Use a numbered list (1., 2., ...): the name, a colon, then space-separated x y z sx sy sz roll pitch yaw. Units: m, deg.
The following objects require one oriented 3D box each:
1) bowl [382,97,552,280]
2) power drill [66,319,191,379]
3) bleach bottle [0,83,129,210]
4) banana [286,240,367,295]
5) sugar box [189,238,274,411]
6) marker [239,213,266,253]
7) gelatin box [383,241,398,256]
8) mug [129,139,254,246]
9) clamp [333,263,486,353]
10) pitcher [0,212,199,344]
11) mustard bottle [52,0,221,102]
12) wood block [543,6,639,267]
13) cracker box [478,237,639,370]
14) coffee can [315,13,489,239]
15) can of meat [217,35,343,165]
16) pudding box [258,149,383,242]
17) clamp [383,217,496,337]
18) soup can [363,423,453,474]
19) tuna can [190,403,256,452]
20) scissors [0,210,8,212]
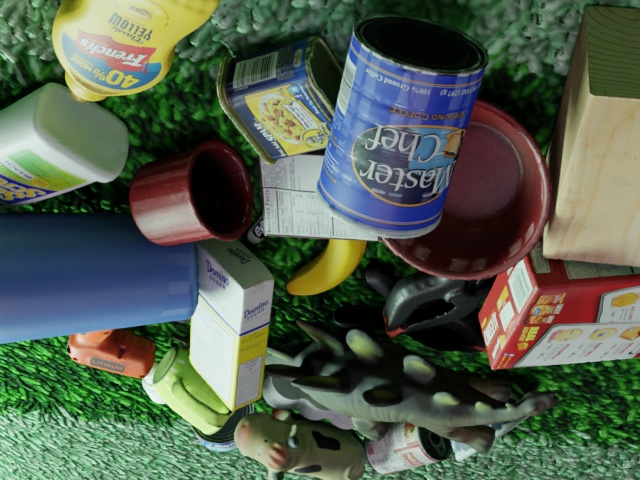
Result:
1. bowl: 0.120 -0.050 0.898 0.162 0.055 0.162 9 114 22
2. power drill: -0.216 0.091 1.231 0.184 0.057 0.188 18 143 -5
3. bleach bottle: -0.297 -0.067 1.012 0.251 0.068 0.102 -18 142 40
4. banana: 0.010 0.007 1.070 0.070 0.037 0.198 26 146 9
5. sugar box: -0.094 0.084 1.114 0.048 0.093 0.176 -19 137 -34
6. marker: -0.053 -0.017 1.060 0.020 0.020 0.121 21 145 -17
7. gelatin box: 0.091 -0.023 1.005 0.089 0.030 0.073 -15 139 31
8. mug: -0.114 -0.038 0.993 0.082 0.093 0.117 -10 166 34
9. clamp: 0.100 0.087 1.161 0.171 0.039 0.120 27 150 -13
10. pitcher: -0.247 0.034 1.057 0.242 0.149 0.145 -3 126 -13
11. mustard bottle: -0.155 -0.164 0.833 0.096 0.058 0.192 22 145 -22
12. wood block: 0.235 -0.075 0.838 0.090 0.090 0.206 5 146 4
13. cracker box: 0.271 0.049 0.988 0.213 0.072 0.164 -5 149 -9
14. coffee can: 0.060 -0.087 0.810 0.103 0.102 0.140 12 122 -3
15. can of meat: -0.022 -0.114 0.875 0.084 0.057 0.102 -11 142 24
16. pudding box: 0.003 -0.046 0.960 0.113 0.039 0.090 4 123 11
17. clamp: 0.132 0.038 1.037 0.210 0.036 0.164 -29 144 33
18. soup can: 0.114 0.264 1.392 0.068 0.068 0.102 33 141 -31
19. tuna can: -0.125 0.231 1.387 0.086 0.086 0.034 3 147 10
20. scissors: -0.306 -0.003 1.150 0.201 0.016 0.096 16 148 -9
